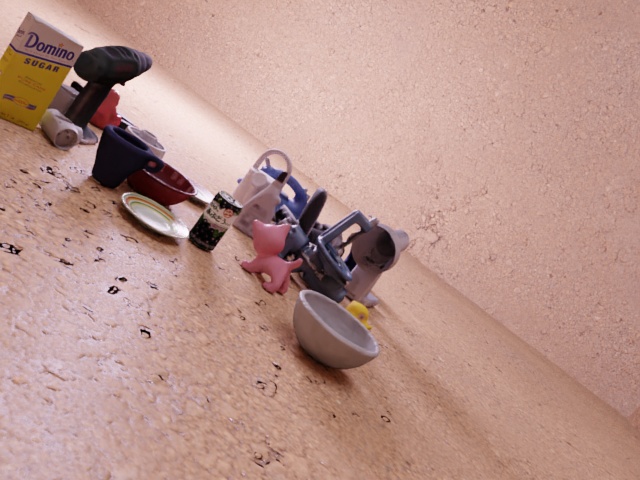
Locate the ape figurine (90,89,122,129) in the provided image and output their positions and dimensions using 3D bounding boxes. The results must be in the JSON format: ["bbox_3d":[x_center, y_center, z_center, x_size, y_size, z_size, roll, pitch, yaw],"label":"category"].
[{"bbox_3d":[-0.490,-0.304,1.317,0.078,0.092,0.076,37,10,2],"label":"ape figurine"}]

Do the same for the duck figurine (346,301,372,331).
[{"bbox_3d":[0.052,0.154,1.088,0.104,0.086,0.078,41,11,24],"label":"duck figurine"}]

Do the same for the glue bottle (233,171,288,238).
[{"bbox_3d":[-0.127,-0.087,1.329,0.078,0.173,0.037,35,10,-8],"label":"glue bottle"}]

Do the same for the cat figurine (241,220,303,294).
[{"bbox_3d":[-0.090,0.023,1.110,0.127,0.117,0.067,40,10,19],"label":"cat figurine"}]

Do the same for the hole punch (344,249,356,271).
[{"bbox_3d":[0.121,0.073,1.683,0.108,0.091,0.101,40,10,19],"label":"hole punch"}]

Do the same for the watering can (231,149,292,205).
[{"bbox_3d":[-0.145,-0.142,1.461,0.101,0.194,0.172,33,10,-21],"label":"watering can"}]

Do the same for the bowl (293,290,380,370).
[{"bbox_3d":[0.014,0.161,0.954,0.167,0.074,0.167,36,10,-7],"label":"bowl"}]

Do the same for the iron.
[{"bbox_3d":[-0.110,-0.133,1.691,0.259,0.141,0.118,29,12,-37],"label":"iron"}]

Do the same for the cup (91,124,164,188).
[{"bbox_3d":[-0.347,-0.134,1.015,0.118,0.095,0.091,32,11,-26],"label":"cup"}]

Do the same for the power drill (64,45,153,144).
[{"bbox_3d":[-0.433,-0.296,1.135,0.075,0.208,0.229,36,10,-3],"label":"power drill"}]

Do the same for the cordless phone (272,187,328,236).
[{"bbox_3d":[-0.047,-0.062,1.455,0.094,0.185,0.147,30,12,-33],"label":"cordless phone"}]

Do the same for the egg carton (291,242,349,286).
[{"bbox_3d":[0.002,0.066,1.369,0.151,0.069,0.107,27,14,-45],"label":"egg carton"}]

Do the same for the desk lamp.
[{"bbox_3d":[0.137,0.058,1.450,0.117,0.213,0.204,40,10,20],"label":"desk lamp"}]

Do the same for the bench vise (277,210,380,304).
[{"bbox_3d":[0.013,0.008,1.235,0.208,0.219,0.121,34,10,-17],"label":"bench vise"}]

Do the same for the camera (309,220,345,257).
[{"bbox_3d":[-0.011,-0.008,1.572,0.142,0.100,0.137,43,12,34],"label":"camera"}]
